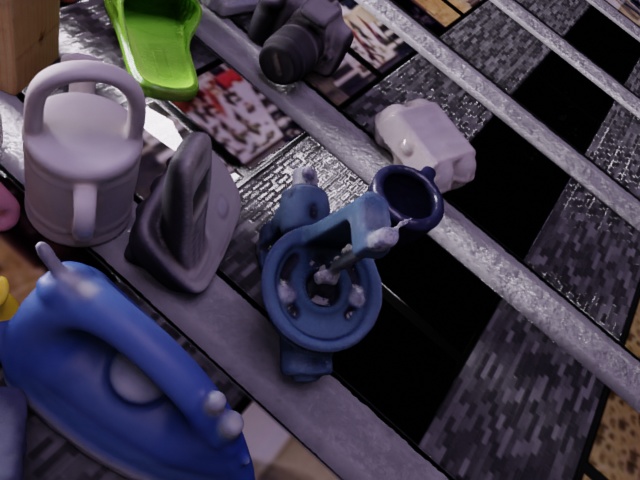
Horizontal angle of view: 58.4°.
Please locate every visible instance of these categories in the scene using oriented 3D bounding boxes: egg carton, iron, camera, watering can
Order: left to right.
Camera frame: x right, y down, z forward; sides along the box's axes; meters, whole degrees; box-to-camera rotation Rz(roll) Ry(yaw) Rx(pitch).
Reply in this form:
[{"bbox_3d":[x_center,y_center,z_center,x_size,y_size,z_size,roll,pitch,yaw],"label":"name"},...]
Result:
[{"bbox_3d":[-0.214,-0.091,0.514,0.101,0.194,0.172,-22,69,-35],"label":"watering can"},{"bbox_3d":[-0.133,0.109,0.450,0.258,0.141,0.119,37,50,2],"label":"iron"},{"bbox_3d":[-0.037,-0.289,0.797,0.143,0.100,0.137,35,50,0],"label":"camera"},{"bbox_3d":[0.144,-0.129,0.795,0.107,0.069,0.150,-22,70,-35],"label":"egg carton"}]

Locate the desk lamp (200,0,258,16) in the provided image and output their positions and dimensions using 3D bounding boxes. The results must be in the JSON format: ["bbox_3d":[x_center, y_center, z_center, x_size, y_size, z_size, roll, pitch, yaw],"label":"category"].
[{"bbox_3d":[-0.122,-0.425,0.777,0.204,0.213,0.118,-26,72,-36],"label":"desk lamp"}]

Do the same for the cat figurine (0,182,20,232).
[{"bbox_3d":[-0.323,-0.040,0.477,0.067,0.117,0.128,43,50,7],"label":"cat figurine"}]

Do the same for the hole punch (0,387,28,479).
[{"bbox_3d":[-0.263,0.146,0.395,0.109,0.091,0.101,1,58,-25],"label":"hole punch"}]

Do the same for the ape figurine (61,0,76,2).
[{"bbox_3d":[-0.335,-0.349,0.700,0.076,0.092,0.077,7,55,-21],"label":"ape figurine"}]

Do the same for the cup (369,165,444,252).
[{"bbox_3d":[0.093,-0.036,0.689,0.091,0.095,0.118,39,50,3],"label":"cup"}]

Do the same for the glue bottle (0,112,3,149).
[{"bbox_3d":[-0.317,-0.125,0.502,0.037,0.173,0.078,23,51,-9],"label":"glue bottle"}]

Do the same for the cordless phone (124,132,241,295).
[{"bbox_3d":[-0.113,-0.049,0.540,0.094,0.185,0.147,22,51,-10],"label":"cordless phone"}]

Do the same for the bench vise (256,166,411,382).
[{"bbox_3d":[-0.005,0.004,0.533,0.122,0.219,0.207,-12,64,-31],"label":"bench vise"}]

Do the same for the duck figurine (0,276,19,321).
[{"bbox_3d":[-0.293,0.053,0.448,0.105,0.086,0.077,-7,61,-29],"label":"duck figurine"}]
